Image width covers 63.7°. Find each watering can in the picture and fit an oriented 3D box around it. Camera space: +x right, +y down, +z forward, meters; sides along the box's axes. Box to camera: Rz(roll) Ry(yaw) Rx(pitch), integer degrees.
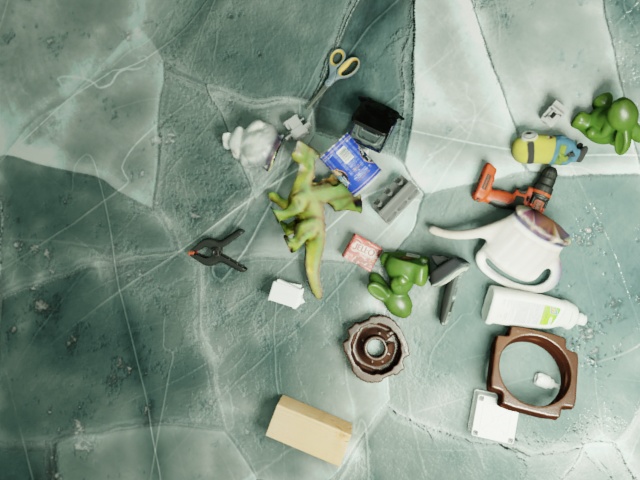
[{"bbox_3d":[0.473,0.003,1.314,0.348,0.106,0.220,32,122,1],"label":"watering can"}]

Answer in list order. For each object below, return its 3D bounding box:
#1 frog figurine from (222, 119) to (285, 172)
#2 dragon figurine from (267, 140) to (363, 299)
[{"bbox_3d":[-0.191,-0.268,1.413,0.159,0.125,0.135,21,110,-5],"label":"frog figurine"},{"bbox_3d":[0.004,-0.070,1.397,0.243,0.122,0.409,-26,94,-4],"label":"dragon figurine"}]
